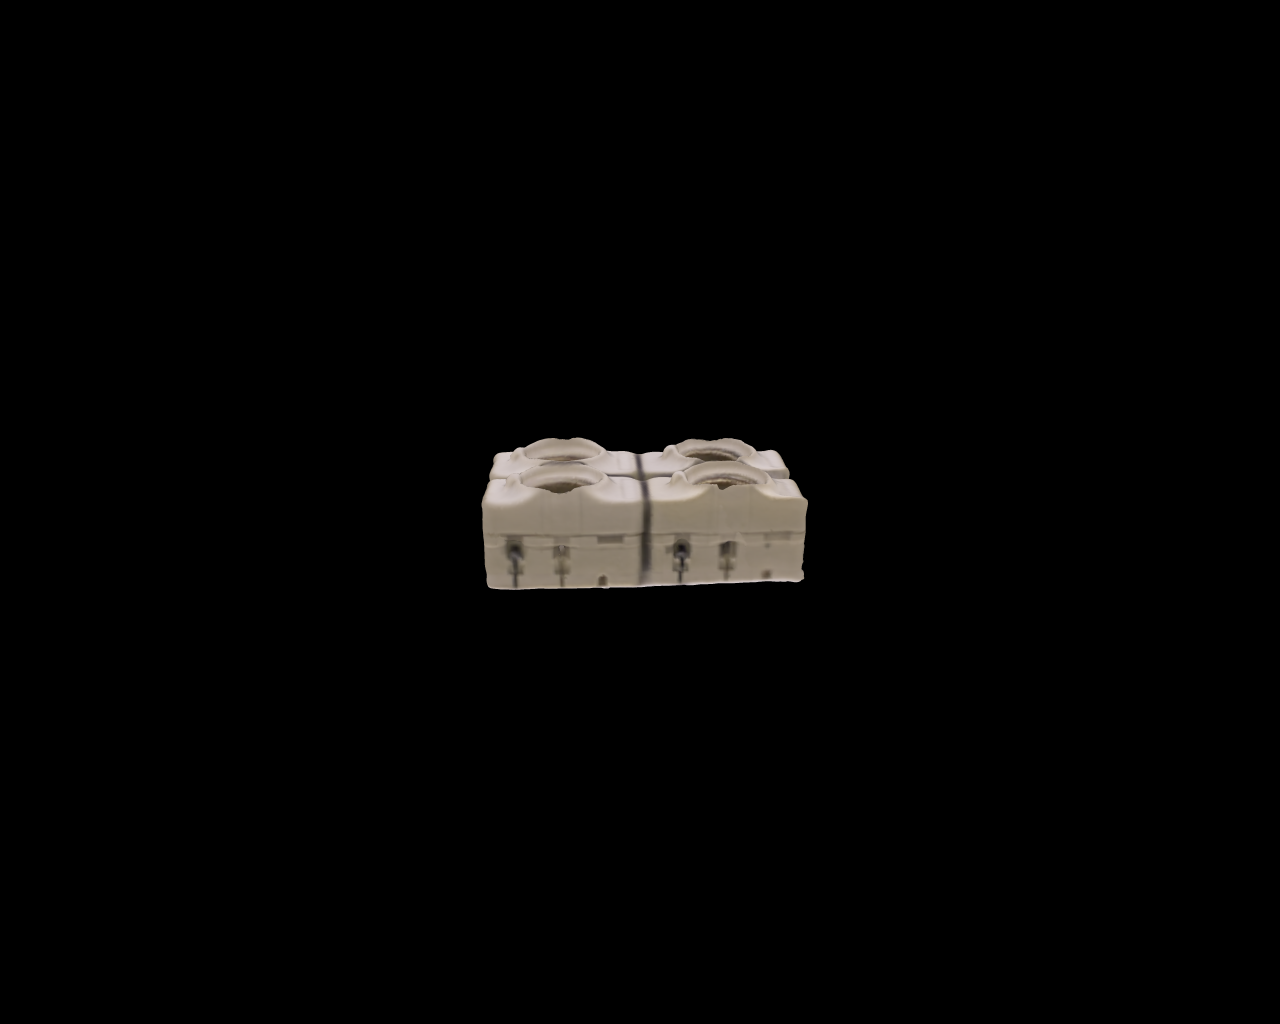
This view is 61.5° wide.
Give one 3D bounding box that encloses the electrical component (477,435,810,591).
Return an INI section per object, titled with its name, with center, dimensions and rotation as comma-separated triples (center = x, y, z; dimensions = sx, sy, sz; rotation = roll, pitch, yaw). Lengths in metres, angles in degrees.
[electrical component]
center = 0.001, -0.003, 0.650
dimensions = 0.186, 0.060, 0.105
rotation = -1, 20, -2
